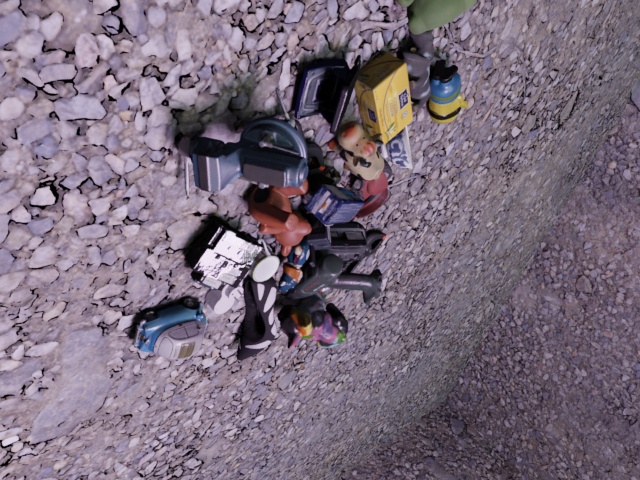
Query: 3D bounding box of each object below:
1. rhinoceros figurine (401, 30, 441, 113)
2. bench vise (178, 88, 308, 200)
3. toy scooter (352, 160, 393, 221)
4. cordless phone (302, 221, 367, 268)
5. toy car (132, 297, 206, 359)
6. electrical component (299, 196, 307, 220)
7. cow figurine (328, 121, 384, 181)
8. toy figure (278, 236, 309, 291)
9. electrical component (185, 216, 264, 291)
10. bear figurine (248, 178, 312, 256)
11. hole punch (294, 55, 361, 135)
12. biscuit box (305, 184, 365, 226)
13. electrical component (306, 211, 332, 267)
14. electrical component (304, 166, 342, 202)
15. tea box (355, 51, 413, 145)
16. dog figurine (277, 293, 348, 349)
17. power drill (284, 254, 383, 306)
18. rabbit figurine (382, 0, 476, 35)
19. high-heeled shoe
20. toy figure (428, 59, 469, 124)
[{"bbox_3d":[0.212,-0.367,1.153,0.112,0.073,0.190,-36,147,-18],"label":"rhinoceros figurine"},{"bbox_3d":[-0.112,-0.156,0.912,0.241,0.224,0.128,-63,150,-51],"label":"bench vise"},{"bbox_3d":[0.115,-0.114,1.313,0.135,0.075,0.183,-39,152,-12],"label":"toy scooter"},{"bbox_3d":[0.031,0.039,1.345,0.146,0.089,0.184,0,139,-21],"label":"cordless phone"},{"bbox_3d":[-0.294,0.192,1.104,0.161,0.103,0.109,-9,130,-50],"label":"toy car"},{"bbox_3d":[-0.015,-0.079,1.233,0.063,0.021,0.093,-39,148,-17],"label":"electrical component"},{"bbox_3d":[0.086,-0.186,1.143,0.085,0.127,0.194,-51,152,-2],"label":"cow figurine"},{"bbox_3d":[-0.059,0.049,1.250,0.064,0.058,0.154,2,104,-66],"label":"toy figure"},{"bbox_3d":[-0.196,0.034,1.065,0.114,0.058,0.134,32,98,-37],"label":"electrical component"},{"bbox_3d":[-0.063,-0.042,1.114,0.195,0.132,0.120,50,54,-53],"label":"bear figurine"},{"bbox_3d":[0.015,-0.276,1.008,0.116,0.092,0.142,-62,170,-49],"label":"hole punch"},{"bbox_3d":[0.035,-0.073,1.115,0.063,0.059,0.202,-52,169,12],"label":"biscuit box"},{"bbox_3d":[-0.002,-0.004,1.197,0.048,0.119,0.074,-7,157,9],"label":"electrical component"},{"bbox_3d":[0.003,-0.119,1.157,0.102,0.078,0.045,-41,144,-14],"label":"electrical component"},{"bbox_3d":[0.136,-0.297,1.140,0.098,0.068,0.169,-42,148,-10],"label":"tea box"},{"bbox_3d":[-0.019,0.228,1.394,0.108,0.191,0.219,-49,180,14],"label":"dog figurine"},{"bbox_3d":[0.037,0.107,1.329,0.207,0.086,0.232,15,149,-15],"label":"power drill"},{"bbox_3d":[0.182,-0.481,0.985,0.159,0.121,0.170,-35,129,-9],"label":"rabbit figurine"},{"bbox_3d":[-0.168,0.191,1.286,0.145,0.086,0.248,17,105,-54],"label":"high-heeled shoe"},{"bbox_3d":[0.292,-0.346,1.272,0.089,0.082,0.180,-30,157,7],"label":"toy figure"}]
